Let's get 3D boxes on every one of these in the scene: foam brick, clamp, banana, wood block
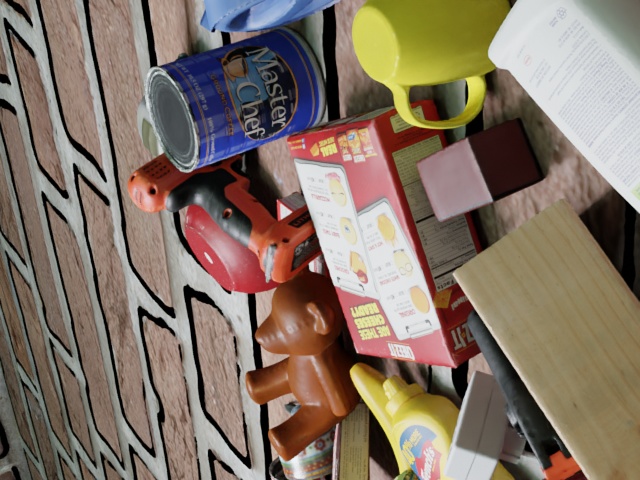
[{"bbox_3d":[0.119,-0.052,0.804,0.078,0.052,0.051,-24,89,62],"label":"foam brick"},{"bbox_3d":[0.163,0.133,0.801,0.120,0.039,0.171,50,-167,-27],"label":"clamp"},{"bbox_3d":[0.080,0.214,1.075,0.037,0.070,0.198,-59,-41,-70],"label":"banana"},{"bbox_3d":[0.188,0.085,0.707,0.206,0.090,0.090,58,-169,18],"label":"wood block"}]

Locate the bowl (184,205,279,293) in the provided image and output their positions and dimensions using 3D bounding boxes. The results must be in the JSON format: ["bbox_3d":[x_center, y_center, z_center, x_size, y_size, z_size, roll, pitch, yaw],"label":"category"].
[{"bbox_3d":[-0.105,0.006,1.216,0.162,0.055,0.162,45,160,21],"label":"bowl"}]

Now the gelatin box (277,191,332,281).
[{"bbox_3d":[-0.007,0.001,1.104,0.089,0.030,0.073,35,139,43],"label":"gelatin box"}]

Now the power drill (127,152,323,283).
[{"bbox_3d":[-0.065,-0.051,1.046,0.188,0.184,0.057,33,141,24],"label":"power drill"}]

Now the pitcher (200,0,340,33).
[{"bbox_3d":[-0.055,-0.302,0.869,0.145,0.149,0.243,165,86,-79],"label":"pitcher"}]

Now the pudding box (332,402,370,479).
[{"bbox_3d":[0.033,0.244,1.150,0.113,0.039,0.090,-89,2,-47],"label":"pudding box"}]

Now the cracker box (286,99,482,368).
[{"bbox_3d":[0.064,-0.006,0.922,0.164,0.072,0.214,-2,110,63],"label":"cracker box"}]

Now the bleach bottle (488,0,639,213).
[{"bbox_3d":[0.207,-0.052,0.632,0.251,0.068,0.103,56,153,16],"label":"bleach bottle"}]

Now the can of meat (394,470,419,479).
[{"bbox_3d":[0.089,0.286,1.048,0.084,0.057,0.102,37,114,1],"label":"can of meat"}]

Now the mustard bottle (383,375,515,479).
[{"bbox_3d":[0.120,0.204,0.993,0.192,0.058,0.096,53,152,28],"label":"mustard bottle"}]

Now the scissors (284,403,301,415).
[{"bbox_3d":[-0.009,0.193,1.252,0.016,0.096,0.201,52,-175,-5],"label":"scissors"}]

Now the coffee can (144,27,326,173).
[{"bbox_3d":[-0.080,-0.134,1.011,0.103,0.140,0.103,42,145,40],"label":"coffee can"}]

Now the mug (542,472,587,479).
[{"bbox_3d":[0.198,0.231,0.843,0.093,0.081,0.117,47,147,35],"label":"mug"}]

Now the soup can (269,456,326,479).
[{"bbox_3d":[-0.021,0.323,1.336,0.069,0.068,0.102,25,132,53],"label":"soup can"}]
